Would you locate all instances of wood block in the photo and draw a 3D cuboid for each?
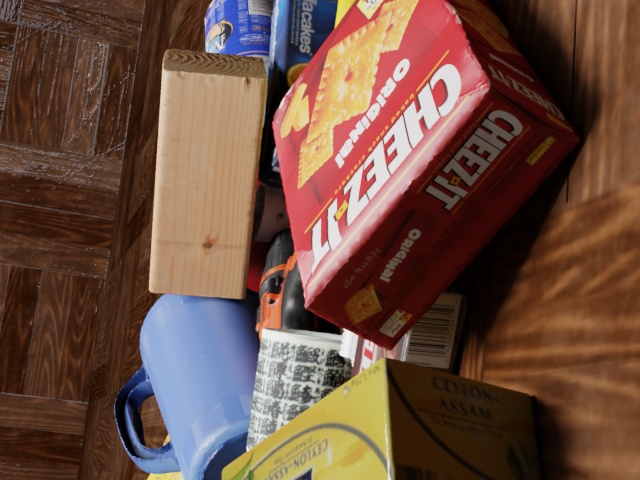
[{"bbox_3d":[-0.104,-0.060,0.969,0.090,0.090,0.206,-105,20,-67],"label":"wood block"}]

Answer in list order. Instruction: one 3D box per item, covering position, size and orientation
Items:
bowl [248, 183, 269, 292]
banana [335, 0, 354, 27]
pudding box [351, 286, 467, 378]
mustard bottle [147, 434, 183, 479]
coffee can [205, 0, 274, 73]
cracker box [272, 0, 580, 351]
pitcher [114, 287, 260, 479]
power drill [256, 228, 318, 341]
[{"bbox_3d":[-0.082,-0.017,1.116,0.162,0.055,0.162,-177,90,-70],"label":"bowl"},{"bbox_3d":[0.028,-0.159,0.900,0.069,0.037,0.198,93,-175,-82],"label":"banana"},{"bbox_3d":[0.051,0.075,0.672,0.090,0.039,0.113,-141,62,-71],"label":"pudding box"},{"bbox_3d":[-0.125,0.229,1.093,0.096,0.058,0.191,13,72,46],"label":"mustard bottle"},{"bbox_3d":[-0.070,-0.190,1.126,0.140,0.102,0.103,-97,23,-45],"label":"coffee can"},{"bbox_3d":[0.046,-0.067,0.641,0.164,0.072,0.214,-52,27,25],"label":"cracker box"},{"bbox_3d":[-0.090,0.147,0.940,0.243,0.144,0.149,-123,48,-63],"label":"pitcher"},{"bbox_3d":[-0.006,0.001,0.881,0.184,0.057,0.188,-93,18,-52],"label":"power drill"}]
